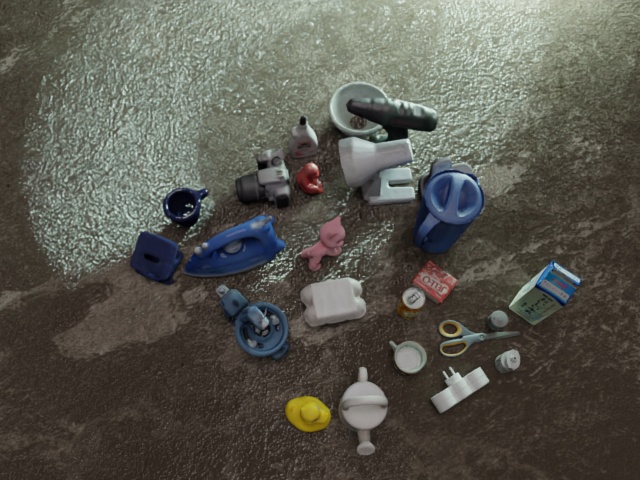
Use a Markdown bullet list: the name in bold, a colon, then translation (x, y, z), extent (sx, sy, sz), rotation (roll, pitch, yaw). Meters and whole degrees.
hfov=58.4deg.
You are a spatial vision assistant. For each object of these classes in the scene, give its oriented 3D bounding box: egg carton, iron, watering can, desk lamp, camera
- **egg carton**: translation (0.031, 0.148, 1.369), extent (0.150, 0.069, 0.107), rotation (-11, 69, -5)
- **iron**: translation (-0.218, 0.013, 1.378), extent (0.258, 0.141, 0.118), rotation (-23, 71, -9)
- **watering can**: translation (0.096, 0.362, 1.221), extent (0.101, 0.194, 0.172), rotation (-21, 71, -8)
- **desk lamp**: translation (0.144, -0.177, 1.419), extent (0.203, 0.213, 0.118), rotation (-5, 69, -3)
- **camera**: translation (-0.148, -0.157, 1.466), extent (0.137, 0.101, 0.143), rotation (-10, 69, -4)

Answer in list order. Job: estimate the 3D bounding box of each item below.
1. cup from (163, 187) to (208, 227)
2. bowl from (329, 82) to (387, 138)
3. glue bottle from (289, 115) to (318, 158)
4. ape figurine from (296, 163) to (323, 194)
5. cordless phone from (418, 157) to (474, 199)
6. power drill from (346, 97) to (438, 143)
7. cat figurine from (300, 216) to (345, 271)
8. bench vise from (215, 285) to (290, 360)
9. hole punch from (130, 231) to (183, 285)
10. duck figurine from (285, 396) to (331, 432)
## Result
- **cup**: translation (-0.327, -0.080, 1.437), extent (0.118, 0.095, 0.091), rotation (-34, 73, -13)
- **bowl**: translation (0.105, -0.340, 1.555), extent (0.167, 0.075, 0.167), rotation (0, 69, -1)
- **glue bottle**: translation (-0.044, -0.270, 1.473), extent (0.078, 0.173, 0.037), rotation (-13, 70, -6)
- **ape figurine**: translation (-0.024, -0.166, 1.476), extent (0.076, 0.092, 0.078), rotation (19, 70, 7)
- **cordless phone**: translation (0.325, -0.156, 1.429), extent (0.147, 0.185, 0.094), rotation (-20, 70, -8)
- **power drill**: translation (0.176, -0.287, 1.464), extent (0.229, 0.208, 0.075), rotation (2, 69, 0)
- **cat figurine**: translation (0.013, 0.005, 1.398), extent (0.128, 0.118, 0.067), rotation (-38, 74, -14)
- **bench vise**: translation (-0.163, 0.179, 1.273), extent (0.207, 0.220, 0.121), rotation (24, 71, 8)
- **hole punch**: translation (-0.398, 0.045, 1.390), extent (0.108, 0.091, 0.101), rotation (20, 70, 7)
- **duck figurine**: translation (-0.027, 0.383, 1.269), extent (0.104, 0.086, 0.077), rotation (15, 69, 5)
